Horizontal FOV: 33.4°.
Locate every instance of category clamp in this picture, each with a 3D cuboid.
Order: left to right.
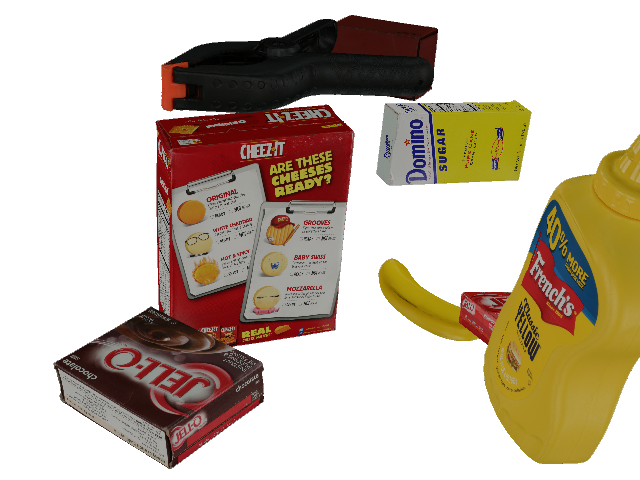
[{"bbox_3d":[-0.027,-0.113,0.683,0.171,0.039,0.120,-7,22,-25],"label":"clamp"}]

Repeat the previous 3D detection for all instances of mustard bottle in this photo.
[{"bbox_3d":[0.140,0.024,0.557,0.058,0.192,0.096,2,42,-13],"label":"mustard bottle"}]

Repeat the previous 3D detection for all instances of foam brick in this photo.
[{"bbox_3d":[0.049,-0.149,0.866,0.078,0.051,0.052,13,24,19],"label":"foam brick"}]

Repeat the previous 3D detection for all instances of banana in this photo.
[{"bbox_3d":[0.110,0.065,1.129,0.069,0.037,0.198,4,19,-38],"label":"banana"}]

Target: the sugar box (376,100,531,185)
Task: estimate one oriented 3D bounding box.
[{"bbox_3d":[0.159,-0.116,1.276,0.176,0.093,0.048,-5,27,-21],"label":"sugar box"}]

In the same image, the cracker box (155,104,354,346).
[{"bbox_3d":[-0.064,-0.009,0.967,0.164,0.214,0.072,-8,33,-19],"label":"cracker box"}]

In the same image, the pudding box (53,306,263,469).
[{"bbox_3d":[-0.108,0.096,0.717,0.114,0.039,0.089,20,34,35],"label":"pudding box"}]

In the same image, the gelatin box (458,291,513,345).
[{"bbox_3d":[0.166,0.064,0.860,0.089,0.030,0.073,1,16,-17],"label":"gelatin box"}]
